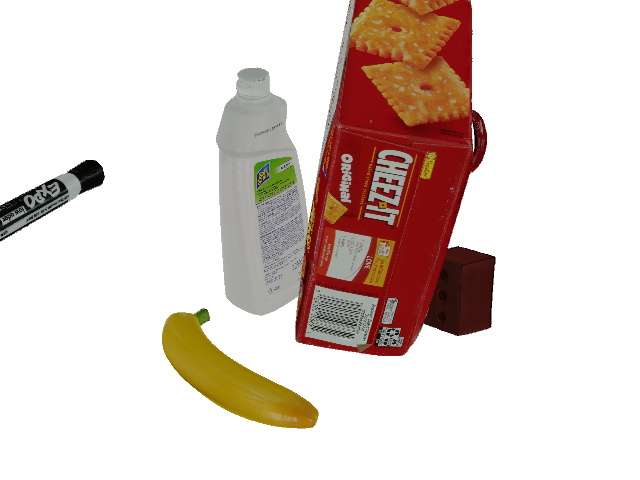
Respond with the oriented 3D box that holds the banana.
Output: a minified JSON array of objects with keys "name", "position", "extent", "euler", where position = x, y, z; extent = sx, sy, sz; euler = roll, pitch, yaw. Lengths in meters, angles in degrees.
[{"name":"banana","position":[-0.080,0.100,0.865],"extent":[0.069,0.037,0.198],"euler":[-16,32,-28]}]

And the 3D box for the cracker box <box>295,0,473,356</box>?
[{"name":"cracker box","position":[0.040,-0.067,0.602],"extent":[0.072,0.213,0.164],"euler":[10,-44,-1]}]

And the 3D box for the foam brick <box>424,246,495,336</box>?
[{"name":"foam brick","position":[0.140,0.051,1.085],"extent":[0.051,0.078,0.053],"euler":[-13,20,-39]}]

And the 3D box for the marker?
[{"name":"marker","position":[-0.172,-0.023,0.651],"extent":[0.020,0.020,0.121],"euler":[0,23,28]}]

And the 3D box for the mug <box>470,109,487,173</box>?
[{"name":"mug","position":[0.078,-0.079,0.859],"extent":[0.117,0.081,0.093],"euler":[4,12,27]}]

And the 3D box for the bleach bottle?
[{"name":"bleach bottle","position":[-0.055,-0.052,1.054],"extent":[0.068,0.251,0.102],"euler":[24,41,32]}]
